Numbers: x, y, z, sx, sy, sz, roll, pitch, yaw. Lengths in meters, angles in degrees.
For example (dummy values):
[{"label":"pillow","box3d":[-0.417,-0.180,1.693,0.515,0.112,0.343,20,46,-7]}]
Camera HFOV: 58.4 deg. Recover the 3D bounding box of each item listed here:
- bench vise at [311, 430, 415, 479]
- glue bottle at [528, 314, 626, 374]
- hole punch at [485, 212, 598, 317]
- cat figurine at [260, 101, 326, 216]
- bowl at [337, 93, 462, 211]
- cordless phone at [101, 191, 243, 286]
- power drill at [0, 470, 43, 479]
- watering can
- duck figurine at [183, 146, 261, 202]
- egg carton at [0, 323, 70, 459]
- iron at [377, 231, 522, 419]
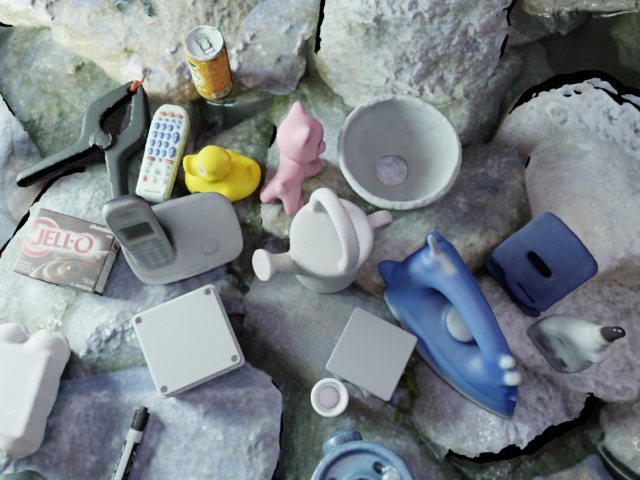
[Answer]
[{"label":"bench vise","box3d":[0.069,0.307,0.601,0.121,0.220,0.207,-34,80,-11]},{"label":"glue bottle","box3d":[0.316,0.121,0.690,0.037,0.173,0.078,-32,79,-11]},{"label":"hole punch","box3d":[0.289,0.034,0.754,0.101,0.091,0.108,-37,80,-12]},{"label":"cat figurine","box3d":[-0.033,-0.110,0.757,0.067,0.118,0.128,21,75,2]},{"label":"bowl","box3d":[0.104,-0.110,0.788,0.167,0.075,0.167,1,75,-3]},{"label":"cordless phone","box3d":[-0.174,-0.017,0.688,0.147,0.185,0.094,-21,77,-9]},{"label":"power drill","box3d":[-0.334,0.306,0.581,0.229,0.208,0.076,42,77,7]},{"label":"watering can","box3d":[0.007,0.004,0.690,0.101,0.194,0.173,43,77,8]},{"label":"duck figurine","box3d":[-0.132,-0.095,0.763,0.104,0.086,0.077,0,75,-4]},{"label":"egg carton","box3d":[-0.366,0.178,0.685,0.107,0.069,0.150,11,75,-1]},{"label":"iron","box3d":[0.183,0.106,0.702,0.119,0.141,0.258,-31,79,-11]}]
